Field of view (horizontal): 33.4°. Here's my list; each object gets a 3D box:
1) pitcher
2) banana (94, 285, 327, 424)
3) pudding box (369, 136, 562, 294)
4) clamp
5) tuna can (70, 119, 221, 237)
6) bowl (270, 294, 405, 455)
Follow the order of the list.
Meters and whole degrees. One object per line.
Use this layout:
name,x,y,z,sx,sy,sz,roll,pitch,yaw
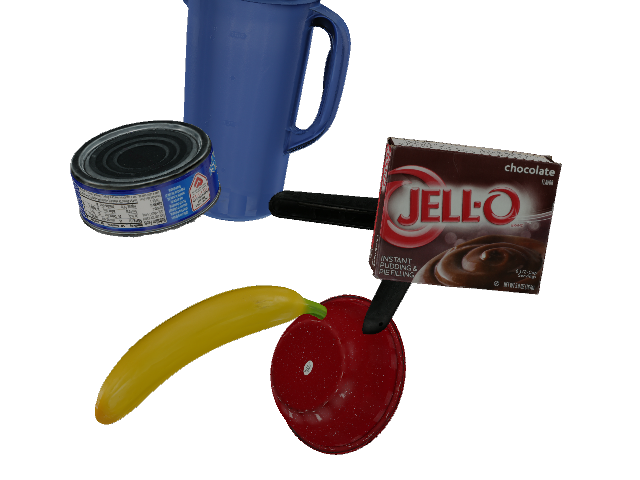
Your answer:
pitcher,-0.070,-0.145,1.099,0.144,0.243,0.149,-5,28,-27
banana,-0.092,0.080,0.804,0.198,0.069,0.037,-25,36,2
pudding box,0.094,-0.017,0.702,0.113,0.090,0.039,5,17,-5
clamp,0.080,-0.005,0.917,0.209,0.165,0.036,-15,-38,-19
tuna can,-0.104,-0.039,0.633,0.086,0.034,0.086,-5,32,3
bowl,0.003,0.128,1.053,0.162,0.162,0.055,0,-13,40
